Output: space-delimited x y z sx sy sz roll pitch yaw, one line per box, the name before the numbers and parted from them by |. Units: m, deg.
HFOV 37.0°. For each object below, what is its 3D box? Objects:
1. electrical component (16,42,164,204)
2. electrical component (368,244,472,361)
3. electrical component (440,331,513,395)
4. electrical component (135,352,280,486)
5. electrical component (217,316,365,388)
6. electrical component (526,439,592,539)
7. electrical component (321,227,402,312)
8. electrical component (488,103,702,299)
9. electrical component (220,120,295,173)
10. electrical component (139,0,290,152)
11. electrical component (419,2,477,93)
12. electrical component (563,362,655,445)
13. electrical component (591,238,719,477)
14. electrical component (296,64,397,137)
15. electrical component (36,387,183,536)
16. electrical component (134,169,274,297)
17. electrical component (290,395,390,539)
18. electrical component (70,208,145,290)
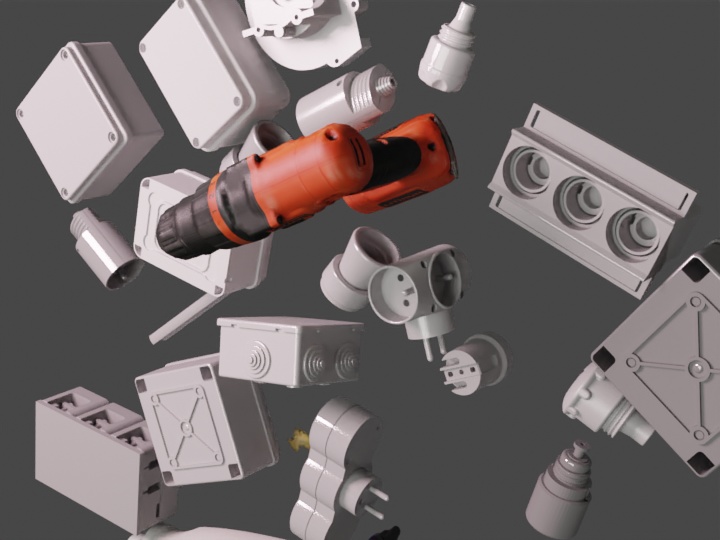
electrical component | -0.250 -0.136 0.991 0.109 0.056 0.108 -39 78 37
electrical component | 0.050 0.027 0.796 0.044 0.077 0.079 -8 98 38
electrical component | 0.086 0.070 0.799 0.040 0.046 0.040 10 108 35
electrical component | -0.139 0.135 0.977 0.109 0.056 0.108 -14 93 38
electrical component | -0.056 0.065 0.872 0.100 0.100 0.048 3 91 36
electrical component | 0.149 0.158 0.779 0.040 0.040 0.078 29 117 28
electrical component | 0.000 0.000 0.846 0.045 0.045 0.055 50 126 16
electrical component | 0.156 -0.048 0.707 0.121 0.063 0.078 35 120 25
electrical component | -0.084 -0.090 0.886 0.055 0.045 0.045 -41 77 36
electrical component | -0.121 -0.163 0.887 0.078 0.057 0.113 -37 79 37
electrical component | 0.066 -0.159 0.763 0.035 0.035 0.061 34 117 26
electrical component | 0.175 0.095 0.742 0.062 0.048 0.048 38 122 16
electrical component | 0.225 0.056 0.686 0.108 0.056 0.108 49 125 17
electrical component | -0.005 -0.127 0.819 0.081 0.043 0.043 -21 89 38
electrical component | -0.249 0.185 1.069 0.150 0.062 0.089 18 112 32
electrical component | -0.134 -0.034 0.930 0.113 0.057 0.078 24 115 30
electrical component | -0.007 0.179 0.892 0.074 0.052 0.138 27 117 29
electrical component | -0.247 -0.025 1.025 0.081 0.043 0.043 48 125 17
